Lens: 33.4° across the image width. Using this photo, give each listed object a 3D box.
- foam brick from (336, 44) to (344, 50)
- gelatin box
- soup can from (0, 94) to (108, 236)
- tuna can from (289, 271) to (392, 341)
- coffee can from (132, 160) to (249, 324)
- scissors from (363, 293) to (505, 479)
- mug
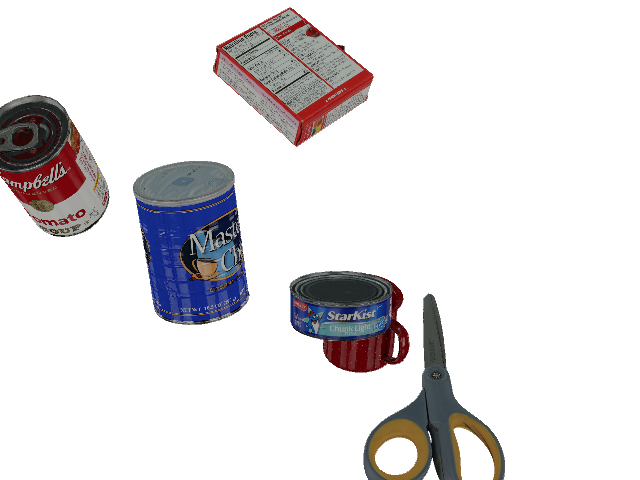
[{"bbox_3d":[-0.018,-0.188,1.158,0.078,0.051,0.053,0,11,-15],"label":"foam brick"},{"bbox_3d":[-0.020,-0.117,0.753,0.073,0.089,0.030,-37,-21,-31],"label":"gelatin box"},{"bbox_3d":[-0.211,-0.056,0.829,0.068,0.068,0.102,0,-29,9],"label":"soup can"},{"bbox_3d":[0.017,0.054,0.887,0.086,0.034,0.086,1,16,0],"label":"tuna can"},{"bbox_3d":[-0.132,0.001,1.103,0.103,0.140,0.103,-4,26,2],"label":"coffee can"},{"bbox_3d":[0.061,0.102,0.717,0.096,0.016,0.202,-7,35,-11],"label":"scissors"},{"bbox_3d":[0.054,0.100,1.205,0.117,0.081,0.093,26,37,35],"label":"mug"}]
